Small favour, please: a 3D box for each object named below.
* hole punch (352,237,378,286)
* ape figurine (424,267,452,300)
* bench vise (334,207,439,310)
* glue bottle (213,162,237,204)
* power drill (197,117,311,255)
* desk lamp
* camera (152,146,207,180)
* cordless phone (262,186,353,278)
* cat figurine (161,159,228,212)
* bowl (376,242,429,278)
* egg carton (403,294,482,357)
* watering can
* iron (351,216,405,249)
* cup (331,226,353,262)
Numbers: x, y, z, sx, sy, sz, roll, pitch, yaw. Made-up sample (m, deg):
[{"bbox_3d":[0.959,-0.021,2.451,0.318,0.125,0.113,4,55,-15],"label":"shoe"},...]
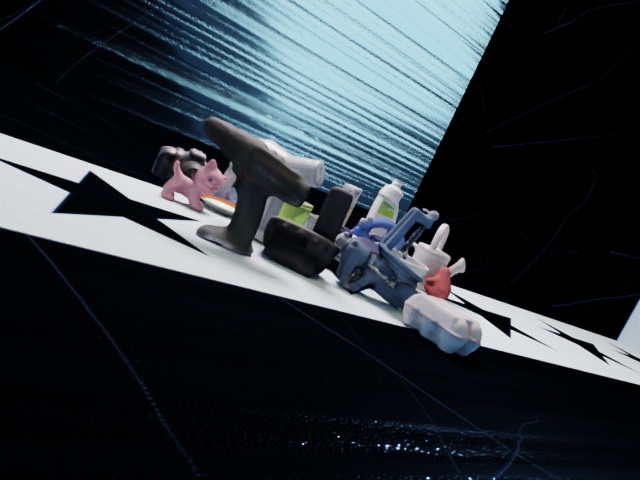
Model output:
[{"bbox_3d":[0.118,0.053,1.338,0.109,0.091,0.100,17,11,-43],"label":"hole punch"},{"bbox_3d":[0.327,0.117,1.552,0.078,0.092,0.076,25,8,1],"label":"ape figurine"},{"bbox_3d":[0.143,0.020,1.173,0.208,0.220,0.121,21,9,-28],"label":"bench vise"},{"bbox_3d":[-0.220,-0.175,1.499,0.037,0.173,0.078,28,9,21],"label":"glue bottle"},{"bbox_3d":[-0.145,-0.090,1.061,0.229,0.208,0.075,24,8,-4],"label":"power drill"},{"bbox_3d":[-0.090,-0.100,1.265,0.202,0.213,0.118,28,9,19],"label":"desk lamp"},{"bbox_3d":[-0.340,-0.183,1.454,0.143,0.101,0.136,21,9,-23],"label":"camera"},{"bbox_3d":[-0.024,-0.033,1.141,0.147,0.185,0.094,25,8,-1],"label":"cordless phone"},{"bbox_3d":[-0.270,-0.130,1.265,0.128,0.118,0.067,22,9,-22],"label":"cat figurine"},{"bbox_3d":[0.198,0.073,1.512,0.167,0.075,0.167,24,8,-3],"label":"bowl"},{"bbox_3d":[0.231,0.159,1.085,0.108,0.069,0.149,17,11,-43],"label":"egg carton"},{"bbox_3d":[0.324,0.048,1.617,0.173,0.194,0.101,25,8,2],"label":"watering can"},{"bbox_3d":[0.156,-0.005,1.643,0.259,0.141,0.118,17,11,-44],"label":"iron"},{"bbox_3d":[0.012,0.005,1.322,0.091,0.095,0.118,30,9,30],"label":"cup"}]
